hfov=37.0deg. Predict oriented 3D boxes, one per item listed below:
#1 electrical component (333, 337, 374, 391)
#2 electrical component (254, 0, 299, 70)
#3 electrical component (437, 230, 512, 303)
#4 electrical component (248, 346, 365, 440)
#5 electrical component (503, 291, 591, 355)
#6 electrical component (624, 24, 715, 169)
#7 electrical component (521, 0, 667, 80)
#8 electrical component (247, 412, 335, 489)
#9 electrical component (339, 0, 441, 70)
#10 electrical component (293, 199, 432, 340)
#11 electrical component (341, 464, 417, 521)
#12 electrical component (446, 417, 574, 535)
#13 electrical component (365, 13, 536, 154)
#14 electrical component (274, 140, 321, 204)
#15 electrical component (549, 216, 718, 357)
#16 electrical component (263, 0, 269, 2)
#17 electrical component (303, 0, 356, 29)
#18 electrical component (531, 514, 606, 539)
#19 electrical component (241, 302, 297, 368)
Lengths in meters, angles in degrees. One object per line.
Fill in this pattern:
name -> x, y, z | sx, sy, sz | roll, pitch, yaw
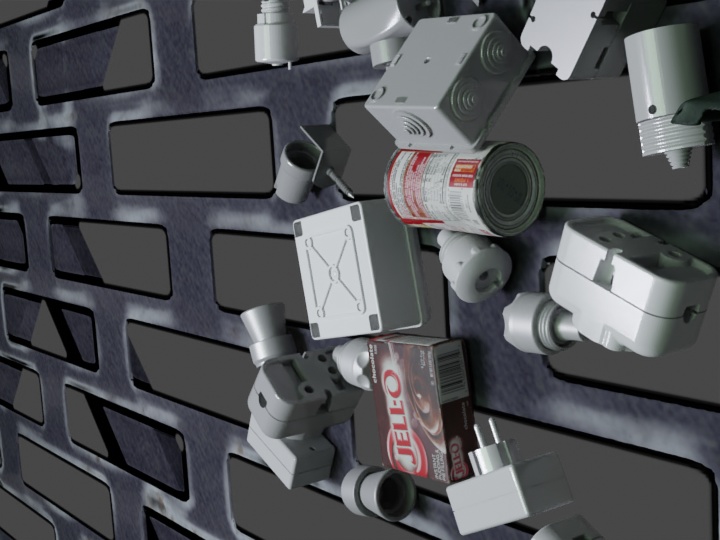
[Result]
electrical component -> 0.000, 0.079, 0.931 | 0.062, 0.043, 0.043 | 13, 107, 53
electrical component -> -0.076, -0.221, 0.976 | 0.040, 0.040, 0.078 | 13, 108, 53
electrical component -> 0.080, -0.009, 0.802 | 0.062, 0.048, 0.048 | 52, 136, 45
electrical component -> -0.048, 0.112, 0.961 | 0.053, 0.095, 0.059 | 55, 137, 33
electrical component -> 0.132, 0.037, 0.739 | 0.062, 0.043, 0.043 | 5, 101, 52
electrical component -> 0.184, -0.100, 0.636 | 0.043, 0.043, 0.081 | -8, 91, 55
electrical component -> 0.149, -0.167, 0.661 | 0.050, 0.056, 0.089 | 51, 135, 35
electrical component -> -0.064, 0.152, 1.033 | 0.083, 0.047, 0.075 | 39, 127, 43
electrical component -> 0.026, -0.180, 0.840 | 0.077, 0.044, 0.079 | -8, 91, 55
electrical component -> 0.000, 0.000, 0.903 | 0.109, 0.056, 0.108 | -12, 88, 55
electrical component -> 0.016, 0.193, 0.933 | 0.055, 0.045, 0.045 | -8, 91, 55
electrical component -> 0.104, 0.148, 0.798 | 0.083, 0.047, 0.075 | -35, 68, 52
electrical component -> 0.061, -0.133, 0.759 | 0.100, 0.048, 0.099 | 13, 66, 53
electrical component -> -0.056, -0.088, 0.979 | 0.040, 0.040, 0.046 | 59, 144, 28
electrical component -> 0.168, 0.012, 0.674 | 0.095, 0.054, 0.059 | 36, 125, 45
electrical component -> -0.066, -0.277, 0.930 | 0.042, 0.064, 0.081 | 62, 142, 27
electrical component -> -0.017, -0.243, 0.889 | 0.064, 0.042, 0.081 | -13, 87, 53
electrical component -> 0.145, 0.228, 0.752 | 0.059, 0.054, 0.095 | 45, 131, 40
electrical component -> -0.088, 0.064, 1.051 | 0.045, 0.045, 0.055 | -29, 74, 53
